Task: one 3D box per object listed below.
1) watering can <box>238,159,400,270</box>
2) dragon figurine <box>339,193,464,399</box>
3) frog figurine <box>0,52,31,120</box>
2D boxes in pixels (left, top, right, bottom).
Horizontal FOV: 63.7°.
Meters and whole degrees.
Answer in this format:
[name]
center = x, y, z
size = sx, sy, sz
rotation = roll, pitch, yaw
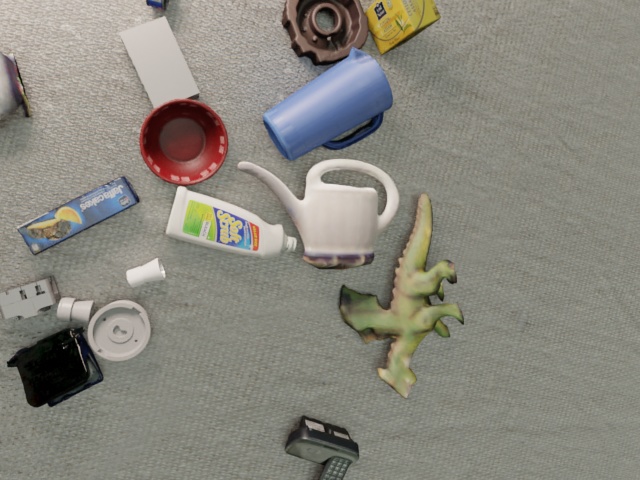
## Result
[watering can]
center = 0.003, -0.052, 1.028
size = 0.348, 0.104, 0.224
rotation = 1, 93, -22
[dragon figurine]
center = 0.160, 0.121, 1.091
size = 0.243, 0.121, 0.412
rotation = -11, 86, -5
[frog figurine]
center = -0.592, -0.254, 0.872
size = 0.160, 0.124, 0.135
rotation = -18, 117, -24
